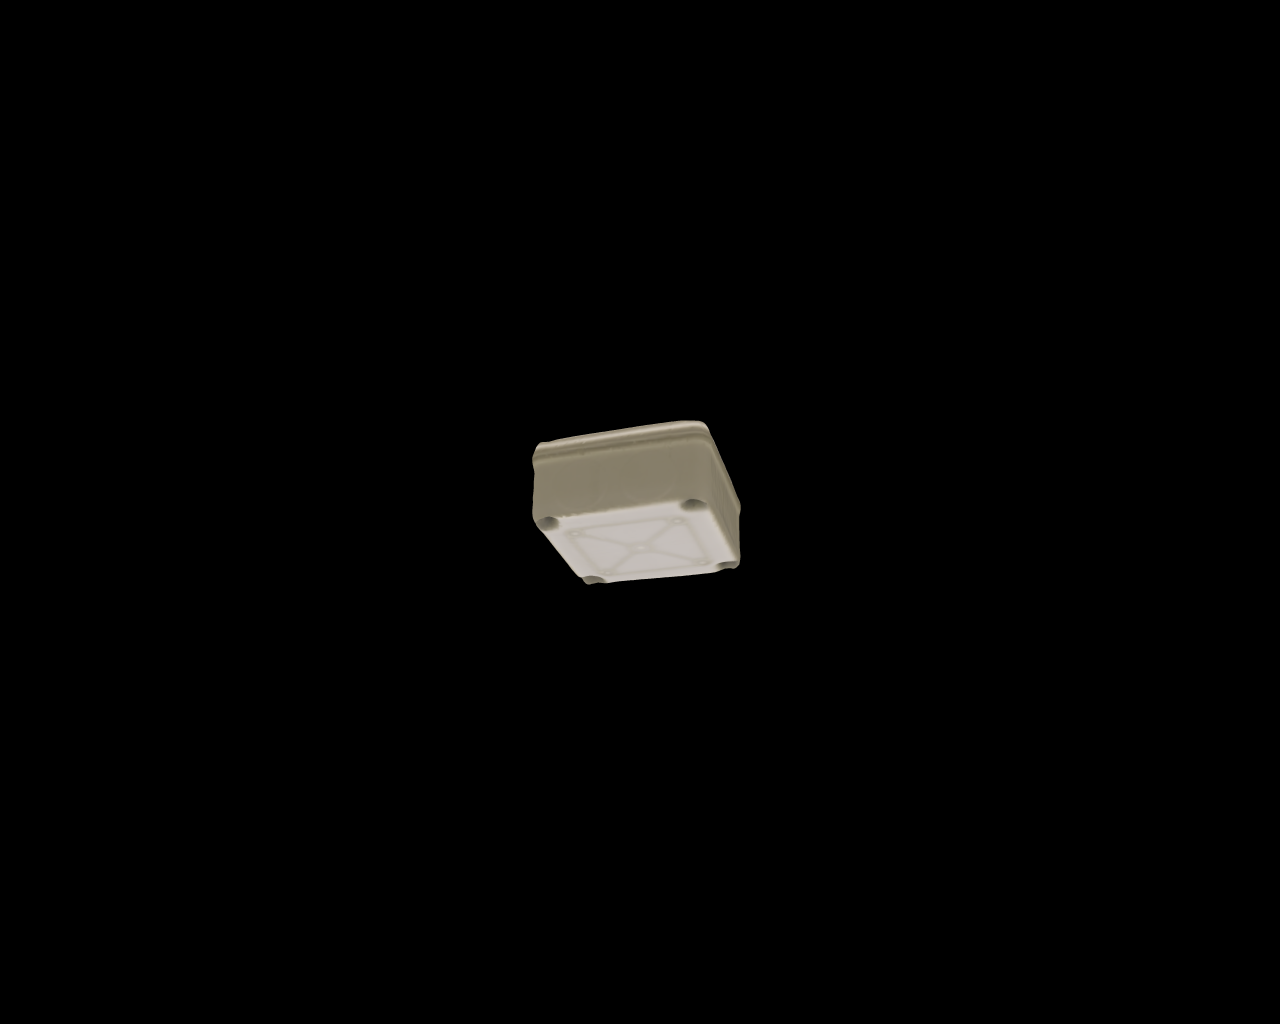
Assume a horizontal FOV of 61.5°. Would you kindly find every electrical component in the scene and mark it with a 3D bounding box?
[{"bbox_3d":[0.001,-0.003,0.650,0.109,0.056,0.108,-7,-27,14],"label":"electrical component"}]
